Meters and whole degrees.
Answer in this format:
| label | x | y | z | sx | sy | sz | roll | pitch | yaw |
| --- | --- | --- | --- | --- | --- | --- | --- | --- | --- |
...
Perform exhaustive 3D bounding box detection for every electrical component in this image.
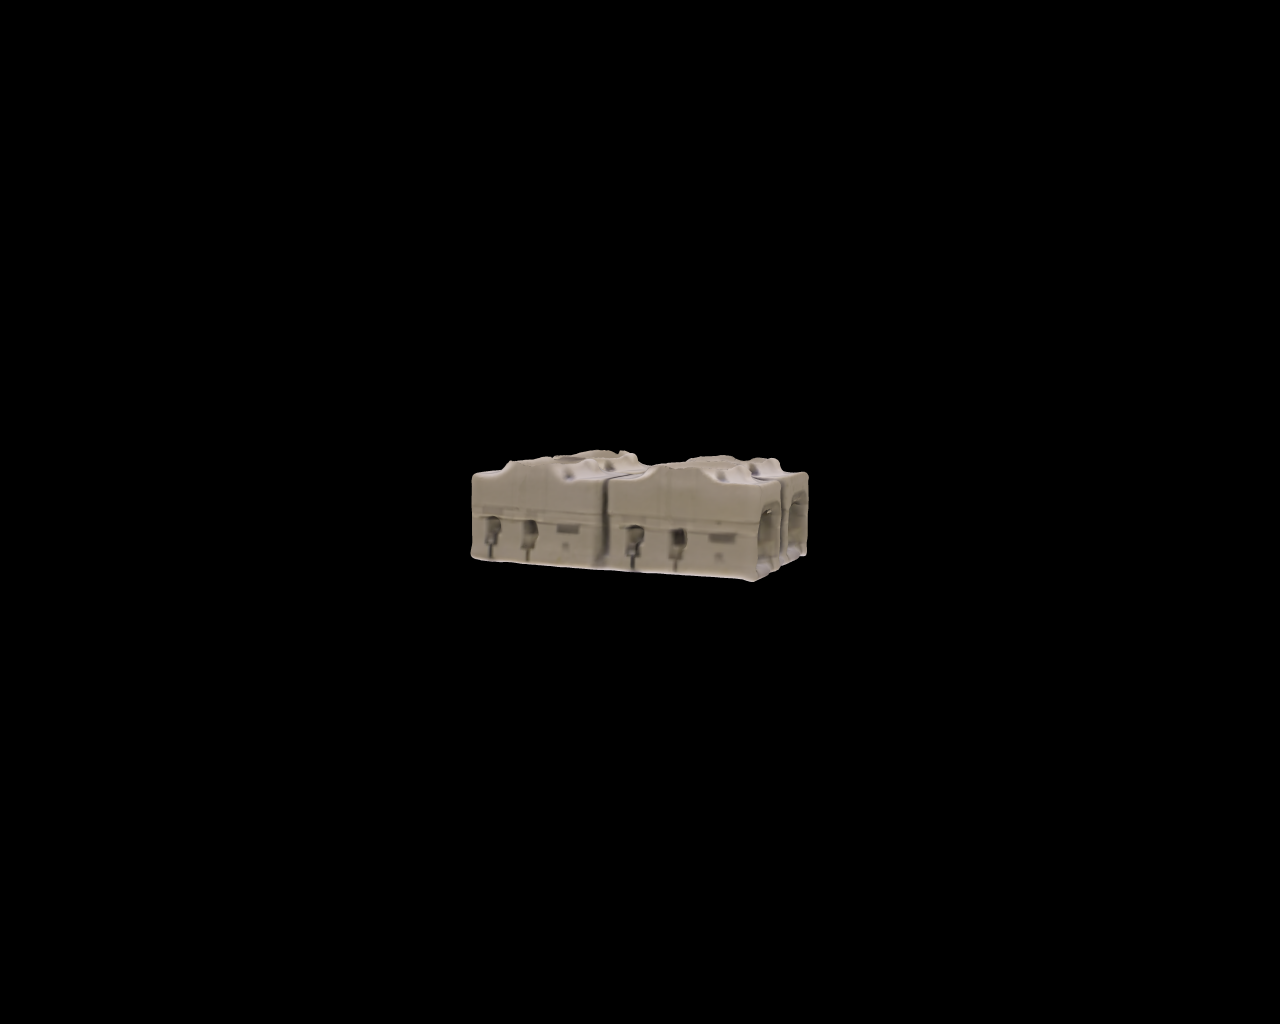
| label | x | y | z | sx | sy | sz | roll | pitch | yaw |
| --- | --- | --- | --- | --- | --- | --- | --- | --- | --- |
| electrical component | 0.001 | -0.003 | 0.650 | 0.186 | 0.060 | 0.105 | 3 | 8 | 26 |
